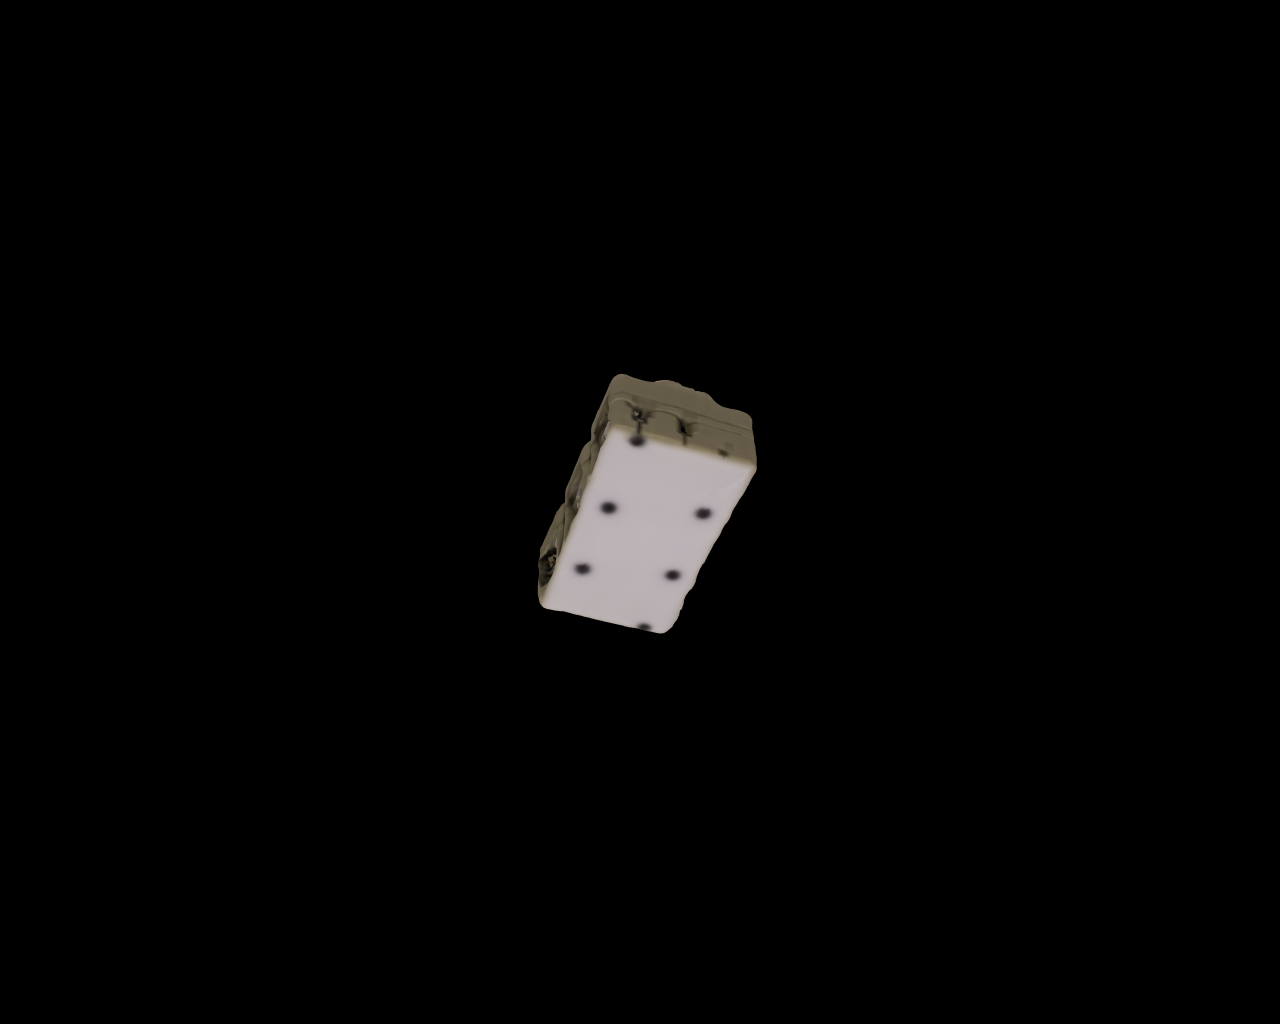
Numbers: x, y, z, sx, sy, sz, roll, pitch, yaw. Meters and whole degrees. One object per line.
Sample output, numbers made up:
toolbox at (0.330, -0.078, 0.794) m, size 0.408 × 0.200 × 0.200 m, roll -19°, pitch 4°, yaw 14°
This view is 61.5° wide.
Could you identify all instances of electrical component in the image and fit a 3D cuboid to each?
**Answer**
electrical component at (0.001, -0.003, 0.650) m, size 0.089 × 0.150 × 0.062 m, roll 16°, pitch 40°, yaw -13°
